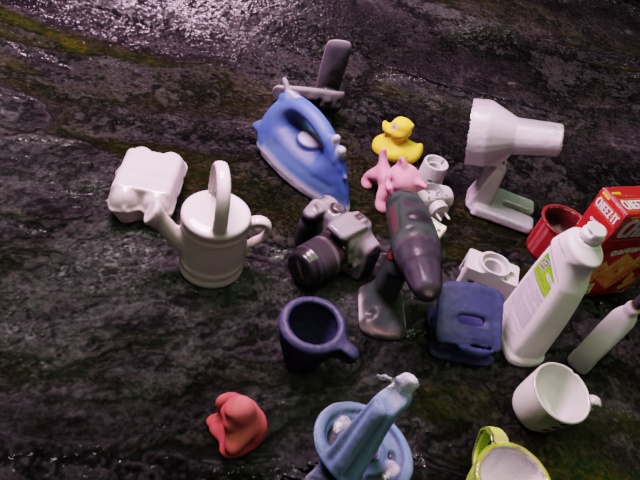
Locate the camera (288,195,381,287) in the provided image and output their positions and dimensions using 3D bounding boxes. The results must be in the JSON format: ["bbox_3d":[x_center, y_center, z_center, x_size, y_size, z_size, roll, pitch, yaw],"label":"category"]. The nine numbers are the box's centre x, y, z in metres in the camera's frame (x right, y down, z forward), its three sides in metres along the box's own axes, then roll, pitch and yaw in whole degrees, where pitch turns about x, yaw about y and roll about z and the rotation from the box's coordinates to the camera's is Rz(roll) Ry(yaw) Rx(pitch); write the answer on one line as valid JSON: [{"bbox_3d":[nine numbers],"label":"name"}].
[{"bbox_3d":[0.008,0.003,0.911,0.137,0.101,0.143,-29,60,-36],"label":"camera"}]

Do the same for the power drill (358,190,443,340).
[{"bbox_3d":[0.116,0.048,0.824,0.076,0.208,0.229,9,45,-8],"label":"power drill"}]

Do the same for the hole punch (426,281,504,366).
[{"bbox_3d":[0.223,0.126,0.864,0.109,0.091,0.101,10,45,-7],"label":"hole punch"}]

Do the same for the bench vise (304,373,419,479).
[{"bbox_3d":[0.038,0.242,0.604,0.121,0.220,0.208,26,45,9],"label":"bench vise"}]

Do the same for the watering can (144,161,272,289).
[{"bbox_3d":[-0.157,-0.025,0.822,0.173,0.194,0.100,-17,54,-29],"label":"watering can"}]

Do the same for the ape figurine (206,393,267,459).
[{"bbox_3d":[-0.098,0.214,0.682,0.076,0.092,0.078,13,45,-4],"label":"ape figurine"}]

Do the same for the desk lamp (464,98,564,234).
[{"bbox_3d":[0.346,-0.146,1.076,0.203,0.213,0.118,20,45,3],"label":"desk lamp"}]

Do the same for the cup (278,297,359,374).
[{"bbox_3d":[-0.006,0.144,0.774,0.117,0.095,0.092,31,46,14],"label":"cup"}]

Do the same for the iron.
[{"bbox_3d":[-0.013,-0.178,1.050,0.119,0.141,0.257,-24,58,-33],"label":"iron"}]

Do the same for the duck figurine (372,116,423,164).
[{"bbox_3d":[0.166,-0.210,1.174,0.104,0.086,0.077,20,45,3],"label":"duck figurine"}]

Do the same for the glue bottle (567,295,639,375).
[{"bbox_3d":[0.442,0.133,0.864,0.078,0.173,0.037,-27,59,-35],"label":"glue bottle"}]

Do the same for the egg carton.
[{"bbox_3d":[-0.280,-0.090,0.936,0.107,0.069,0.150,9,45,-8],"label":"egg carton"}]

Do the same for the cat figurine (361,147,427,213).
[{"bbox_3d":[0.138,-0.115,1.052,0.067,0.118,0.127,-10,51,-25],"label":"cat figurine"}]

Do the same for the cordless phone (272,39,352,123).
[{"bbox_3d":[-0.015,-0.331,1.166,0.148,0.185,0.094,0,47,-17],"label":"cordless phone"}]
